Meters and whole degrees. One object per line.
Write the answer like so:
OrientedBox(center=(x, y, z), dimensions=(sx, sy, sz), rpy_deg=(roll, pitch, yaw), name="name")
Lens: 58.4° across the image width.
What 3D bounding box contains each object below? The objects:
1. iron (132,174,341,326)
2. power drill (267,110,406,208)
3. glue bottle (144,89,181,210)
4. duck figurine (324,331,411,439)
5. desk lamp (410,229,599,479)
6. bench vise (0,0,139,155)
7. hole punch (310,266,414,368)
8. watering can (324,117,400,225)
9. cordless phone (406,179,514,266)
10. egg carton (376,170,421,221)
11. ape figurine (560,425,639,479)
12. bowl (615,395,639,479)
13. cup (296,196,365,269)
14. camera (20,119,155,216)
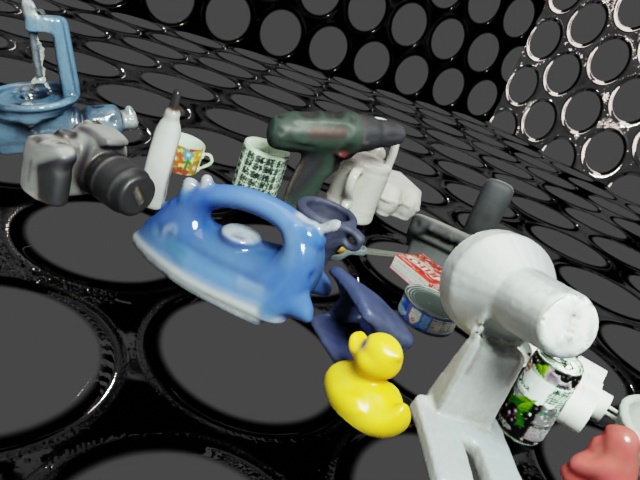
OrientedBox(center=(-0.102, -0.006, 0.687), dimensions=(0.258, 0.141, 0.119), rpy_deg=(24, 23, 7), name="iron")
OrientedBox(center=(0.011, -0.118, 0.946), dimensions=(0.230, 0.208, 0.075), rpy_deg=(9, 25, -26), name="power drill")
OrientedBox(center=(-0.224, -0.134, 0.826), dimensions=(0.037, 0.173, 0.078), rpy_deg=(15, 23, -13), name="glue bottle")
OrientedBox(center=(0.057, 0.137, 0.576), dimensions=(0.078, 0.086, 0.104), rpy_deg=(0, 30, -40), name="duck figurine")
OrientedBox(center=(0.180, 0.113, 0.570), dimensions=(0.118, 0.213, 0.203), rpy_deg=(17, 23, -10), name="desk lamp")
OrientedBox(center=(-0.374, -0.222, 0.833), dimensions=(0.208, 0.220, 0.121), rpy_deg=(-5, 34, -46), name="bench vise")
OrientedBox(center=(0.055, 0.089, 0.675), dimensions=(0.101, 0.091, 0.108), rpy_deg=(6, 27, -31), name="hole punch")
OrientedBox(center=(0.082, -0.138, 1.069), dimensions=(0.101, 0.194, 0.172), rpy_deg=(16, 23, -12), name="watering can")
OrientedBox(center=(0.238, -0.034, 0.984), dimensions=(0.147, 0.185, 0.094), rpy_deg=(25, 23, 9), name="cordless phone")
OrientedBox(center=(0.145, -0.101, 1.203), dimensions=(0.107, 0.069, 0.150), rpy_deg=(9, 26, -27), name="egg carton")
OrientedBox(center=(0.287, 0.224, 0.573), dimensions=(0.078, 0.092, 0.076), rpy_deg=(16, 23, -12), name="ape figurine")
OrientedBox(center=(0.390, 0.251, 0.621), dimensions=(0.167, 0.075, 0.167), rpy_deg=(18, 23, -8), name="bowl")
OrientedBox(center=(0.008, 0.003, 0.821), dimensions=(0.117, 0.095, 0.092), rpy_deg=(35, 26, 29), name="cup")
OrientedBox(center=(-0.299, -0.095, 0.770), dimensions=(0.136, 0.101, 0.144), rpy_deg=(32, 25, 24), name="camera")
